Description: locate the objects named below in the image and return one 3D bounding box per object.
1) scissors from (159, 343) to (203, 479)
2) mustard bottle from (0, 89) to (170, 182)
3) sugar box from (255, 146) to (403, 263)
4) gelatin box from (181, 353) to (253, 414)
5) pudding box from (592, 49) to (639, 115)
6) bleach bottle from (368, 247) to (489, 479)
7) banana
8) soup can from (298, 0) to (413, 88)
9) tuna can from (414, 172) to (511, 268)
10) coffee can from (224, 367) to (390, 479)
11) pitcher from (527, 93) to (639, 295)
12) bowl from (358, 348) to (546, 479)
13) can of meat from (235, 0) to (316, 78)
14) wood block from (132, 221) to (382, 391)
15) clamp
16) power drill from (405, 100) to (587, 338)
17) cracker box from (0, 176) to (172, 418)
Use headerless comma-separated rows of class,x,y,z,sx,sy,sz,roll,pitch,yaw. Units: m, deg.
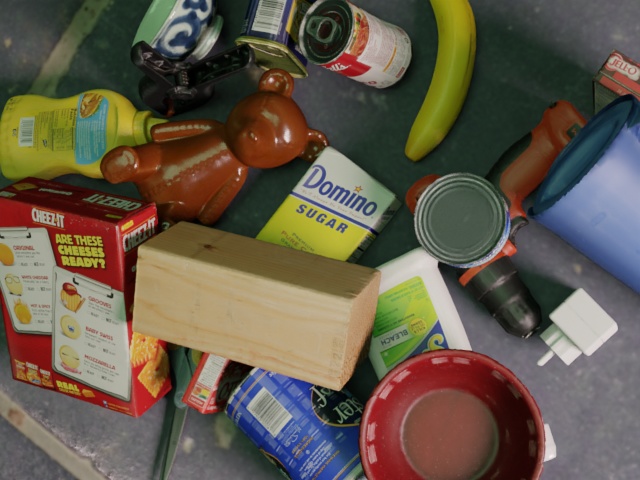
scissors,-0.154,0.150,1.114,0.096,0.016,0.202,28,91,20
mustard bottle,-0.252,-0.115,1.159,0.192,0.058,0.096,-3,76,17
sugar box,-0.007,0.001,1.075,0.093,0.048,0.176,38,95,18
gelatin box,-0.095,0.133,1.060,0.030,0.089,0.073,26,90,17
pudding box,0.293,-0.120,0.966,0.090,0.113,0.039,38,90,17
bleach bottle,0.115,0.139,1.011,0.103,0.068,0.251,-27,78,11
banana,0.123,-0.176,1.069,0.070,0.037,0.198,-4,78,38
soup can,0.037,-0.193,1.051,0.069,0.102,0.068,-8,77,39
tuna can,0.132,-0.017,0.984,0.086,0.033,0.086,-3,82,19
coffee can,-0.008,0.180,1.020,0.140,0.102,0.103,43,95,18
pitcher,0.312,-0.006,0.899,0.243,0.149,0.145,38,96,-4
bowl,0.116,0.177,0.947,0.162,0.055,0.162,-1,84,6
can of meat,-0.038,-0.222,1.088,0.057,0.102,0.084,13,84,18
wood block,-0.058,0.056,0.984,0.206,0.090,0.090,14,112,17
clamp,-0.131,-0.165,1.088,0.120,0.171,0.039,3,81,-9
power drill,0.200,-0.026,1.010,0.188,0.057,0.184,-38,76,8
cracker box,-0.238,0.055,1.069,0.164,0.072,0.214,12,118,25
